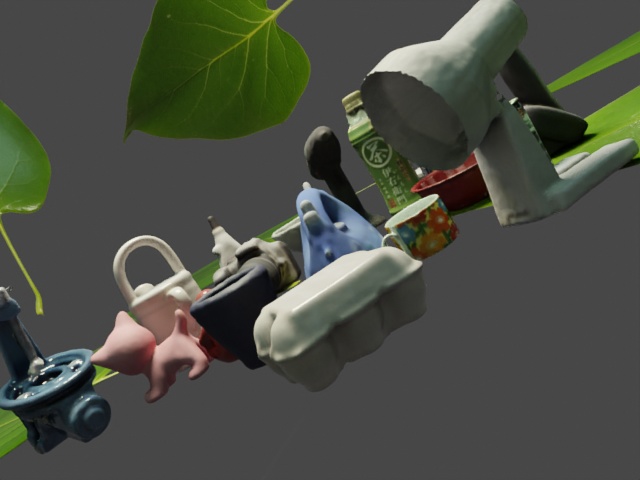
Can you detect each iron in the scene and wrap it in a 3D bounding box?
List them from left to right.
[{"bbox_3d":[0.011,-0.004,0.704,0.118,0.141,0.258,-30,7,5],"label":"iron"}]

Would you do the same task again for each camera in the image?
[{"bbox_3d":[-0.118,0.060,0.961,0.143,0.101,0.137,-29,7,9],"label":"camera"}]

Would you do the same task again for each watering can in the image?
[{"bbox_3d":[-0.228,0.087,0.829,0.172,0.194,0.101,-25,9,37],"label":"watering can"}]

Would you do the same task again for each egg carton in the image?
[{"bbox_3d":[0.017,0.063,0.491,0.150,0.069,0.107,-33,7,-22],"label":"egg carton"}]

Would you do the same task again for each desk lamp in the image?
[{"bbox_3d":[0.169,-0.119,0.563,0.203,0.213,0.117,-33,7,-21],"label":"desk lamp"}]

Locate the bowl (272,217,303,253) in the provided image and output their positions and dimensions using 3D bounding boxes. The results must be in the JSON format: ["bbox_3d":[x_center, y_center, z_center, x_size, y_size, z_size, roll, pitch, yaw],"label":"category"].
[{"bbox_3d":[-0.015,-0.021,1.238,0.167,0.075,0.167,-30,7,4],"label":"bowl"}]

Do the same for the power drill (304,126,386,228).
[{"bbox_3d":[0.038,-0.108,1.076,0.075,0.208,0.229,-31,7,-5],"label":"power drill"}]

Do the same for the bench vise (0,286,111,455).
[{"bbox_3d":[-0.383,0.175,0.740,0.207,0.220,0.122,-27,8,27],"label":"bench vise"}]

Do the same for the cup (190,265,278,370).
[{"bbox_3d":[-0.072,0.083,0.617,0.091,0.095,0.118,-27,8,28],"label":"cup"}]

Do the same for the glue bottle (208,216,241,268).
[{"bbox_3d":[-0.180,0.028,1.161,0.078,0.173,0.037,-33,8,-24],"label":"glue bottle"}]

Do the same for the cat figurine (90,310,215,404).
[{"bbox_3d":[-0.215,0.138,0.728,0.128,0.118,0.067,-30,7,2],"label":"cat figurine"}]

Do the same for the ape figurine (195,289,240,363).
[{"bbox_3d":[-0.118,0.100,0.700,0.078,0.092,0.076,-30,7,2],"label":"ape figurine"}]

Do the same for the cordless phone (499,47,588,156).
[{"bbox_3d":[0.290,-0.209,0.831,0.094,0.185,0.147,-30,7,-2],"label":"cordless phone"}]
